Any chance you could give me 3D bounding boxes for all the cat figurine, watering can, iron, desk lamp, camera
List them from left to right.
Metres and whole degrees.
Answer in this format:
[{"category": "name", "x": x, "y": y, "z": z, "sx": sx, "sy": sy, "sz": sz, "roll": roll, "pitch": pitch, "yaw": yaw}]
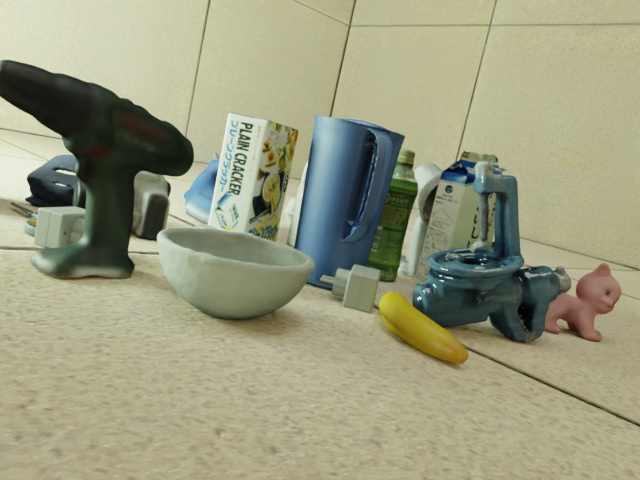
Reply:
[{"category": "camera", "x": -0.316, "y": -0.067, "z": 0.907, "sx": 0.137, "sy": 0.101, "sz": 0.142, "roll": 7, "pitch": 10, "yaw": -31}, {"category": "iron", "x": -0.177, "y": -0.095, "z": 1.152, "sx": 0.119, "sy": 0.141, "sz": 0.257, "roll": 6, "pitch": 11, "yaw": -37}, {"category": "watering can", "x": 0.004, "y": -0.075, "z": 1.107, "sx": 0.101, "sy": 0.194, "sz": 0.172, "roll": 11, "pitch": 9, "yaw": -10}, {"category": "desk lamp", "x": 0.207, "y": -0.036, "z": 1.076, "sx": 0.118, "sy": 0.213, "sz": 0.203, "roll": 10, "pitch": 9, "yaw": -15}, {"category": "cat figurine", "x": 0.400, "y": 0.087, "z": 0.874, "sx": 0.128, "sy": 0.118, "sz": 0.067, "roll": 11, "pitch": 8, "yaw": -7}]

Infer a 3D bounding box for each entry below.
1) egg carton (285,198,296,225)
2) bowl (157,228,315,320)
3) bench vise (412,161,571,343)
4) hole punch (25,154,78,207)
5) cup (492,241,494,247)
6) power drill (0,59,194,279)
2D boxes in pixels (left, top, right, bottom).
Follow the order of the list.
[{"category": "egg carton", "x": -0.020, "y": -0.055, "z": 1.364, "sx": 0.107, "sy": 0.069, "sz": 0.150, "roll": 8, "pitch": 9, "yaw": -27}, {"category": "bowl", "x": -0.093, "y": 0.040, "z": 0.606, "sx": 0.167, "sy": 0.075, "sz": 0.167, "roll": 12, "pitch": 8, "yaw": -2}, {"category": "bench vise", "x": 0.234, "y": 0.015, "z": 0.758, "sx": 0.208, "sy": 0.220, "sz": 0.121, "roll": 7, "pitch": 10, "yaw": -32}, {"category": "hole punch", "x": -0.428, "y": -0.098, "z": 0.976, "sx": 0.108, "sy": 0.091, "sz": 0.101, "roll": 13, "pitch": 8, "yaw": 5}, {"category": "cup", "x": 0.286, "y": 0.045, "z": 1.064, "sx": 0.117, "sy": 0.095, "sz": 0.092, "roll": 18, "pitch": 10, "yaw": 33}, {"category": "power drill", "x": -0.249, "y": -0.067, "z": 0.627, "sx": 0.075, "sy": 0.208, "sz": 0.230, "roll": 19, "pitch": 11, "yaw": 38}]
